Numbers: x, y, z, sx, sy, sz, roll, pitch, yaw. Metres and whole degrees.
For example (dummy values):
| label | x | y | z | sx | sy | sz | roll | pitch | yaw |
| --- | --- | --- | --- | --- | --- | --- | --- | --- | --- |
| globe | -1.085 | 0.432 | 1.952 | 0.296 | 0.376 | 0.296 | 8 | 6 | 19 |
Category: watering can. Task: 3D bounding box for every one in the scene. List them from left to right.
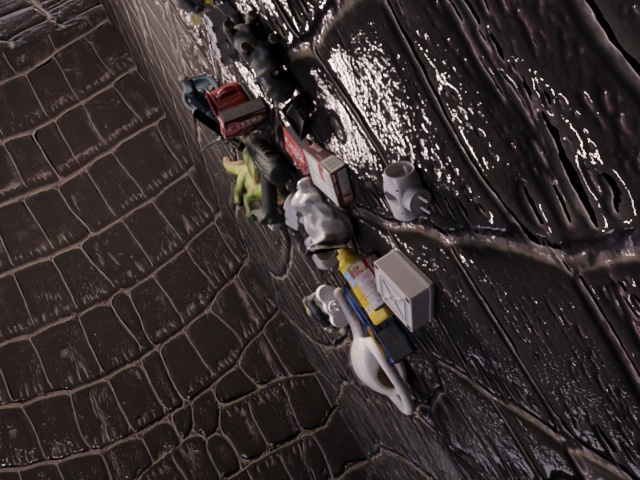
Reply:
| label | x | y | z | sx | sy | sz | roll | pitch | yaw |
| --- | --- | --- | --- | --- | --- | --- | --- | --- | --- |
| watering can | 0.125 | 0.277 | 1.297 | 0.350 | 0.105 | 0.222 | 58 | 167 | 7 |

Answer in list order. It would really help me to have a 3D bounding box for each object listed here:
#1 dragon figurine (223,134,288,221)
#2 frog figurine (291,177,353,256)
| label | x | y | z | sx | sy | sz | roll | pitch | yaw |
| --- | --- | --- | --- | --- | --- | --- | --- | --- | --- |
| dragon figurine | -0.213 | -0.220 | 1.584 | 0.417 | 0.123 | 0.237 | 49 | 145 | 33 |
| frog figurine | 0.003 | -0.055 | 1.096 | 0.136 | 0.122 | 0.161 | 71 | -170 | -81 |
